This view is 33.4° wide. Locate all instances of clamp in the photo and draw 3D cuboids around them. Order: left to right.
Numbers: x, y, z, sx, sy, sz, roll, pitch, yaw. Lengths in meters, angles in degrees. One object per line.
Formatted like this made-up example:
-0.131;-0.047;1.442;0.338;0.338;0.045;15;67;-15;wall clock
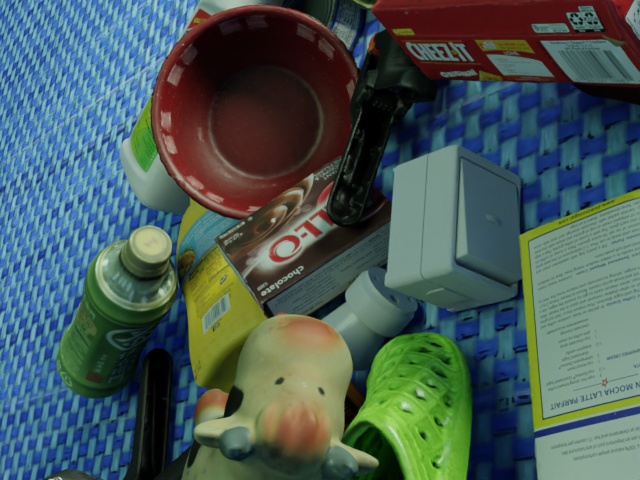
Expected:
-0.136;0.196;0.843;0.210;0.036;0.165;-64;32;9;clamp
0.038;-0.086;0.721;0.120;0.039;0.171;-55;12;24;clamp

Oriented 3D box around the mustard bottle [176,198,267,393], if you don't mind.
-0.071;0.018;0.830;0.096;0.058;0.192;-45;42;28;mustard bottle

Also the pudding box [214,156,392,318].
-0.005;0.001;0.732;0.113;0.039;0.090;-35;38;-5;pudding box

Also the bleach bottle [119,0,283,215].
-0.092;-0.147;0.897;0.251;0.068;0.103;-62;36;28;bleach bottle

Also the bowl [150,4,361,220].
-0.044;-0.093;0.810;0.055;0.162;0.162;27;-96;-87;bowl

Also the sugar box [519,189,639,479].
0.152;0.068;0.529;0.094;0.048;0.176;-25;58;44;sugar box

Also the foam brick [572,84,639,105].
0.171;-0.106;0.586;0.078;0.051;0.053;27;94;55;foam brick

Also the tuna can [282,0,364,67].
-0.004;-0.171;0.861;0.086;0.033;0.086;-28;52;42;tuna can

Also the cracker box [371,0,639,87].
0.147;-0.185;0.568;0.164;0.072;0.213;14;68;52;cracker box

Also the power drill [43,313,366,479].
-0.063;0.134;0.650;0.187;0.184;0.057;-43;52;-3;power drill

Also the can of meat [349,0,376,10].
0.014;-0.231;0.812;0.058;0.101;0.084;-46;43;28;can of meat
